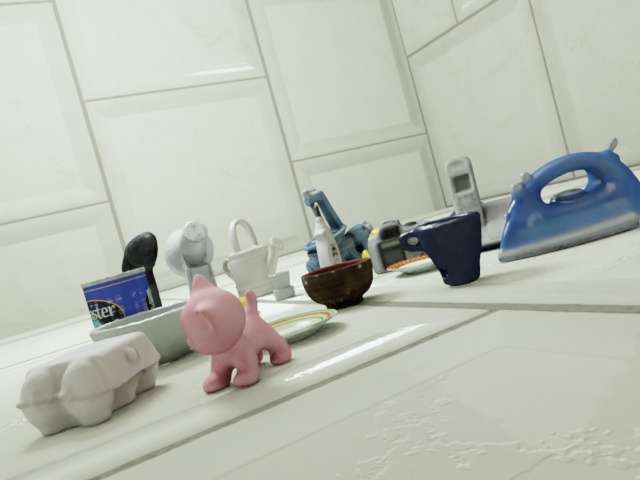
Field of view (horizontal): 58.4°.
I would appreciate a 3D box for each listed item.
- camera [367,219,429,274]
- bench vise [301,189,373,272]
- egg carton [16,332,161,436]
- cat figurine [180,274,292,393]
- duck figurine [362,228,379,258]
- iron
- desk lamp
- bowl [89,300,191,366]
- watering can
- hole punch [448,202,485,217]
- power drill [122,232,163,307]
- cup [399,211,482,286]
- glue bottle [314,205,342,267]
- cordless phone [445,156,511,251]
[{"bbox_3d":[0.174,0.002,1.199,0.143,0.101,0.137,-15,2,11],"label":"camera"},{"bbox_3d":[0.031,-0.029,1.444,0.121,0.220,0.208,-13,3,40],"label":"bench vise"},{"bbox_3d":[-0.244,0.152,0.625,0.107,0.069,0.150,-15,2,10],"label":"egg carton"},{"bbox_3d":[-0.093,0.087,0.584,0.067,0.118,0.128,-14,2,25],"label":"cat figurine"},{"bbox_3d":[0.143,0.013,1.329,0.104,0.086,0.077,-16,2,-11],"label":"duck figurine"},{"bbox_3d":[0.381,-0.066,0.897,0.258,0.141,0.118,-16,2,-10],"label":"iron"},{"bbox_3d":[-0.282,0.063,1.341,0.118,0.213,0.202,-16,2,-24],"label":"desk lamp"},{"bbox_3d":[-0.236,0.140,0.824,0.167,0.075,0.167,-15,2,1],"label":"bowl"},{"bbox_3d":[-0.165,0.040,1.390,0.172,0.194,0.101,-15,2,6],"label":"watering can"},{"bbox_3d":[0.297,-0.027,1.205,0.101,0.091,0.108,-16,2,-21],"label":"hole punch"},{"bbox_3d":[-0.367,0.093,1.232,0.076,0.208,0.229,-17,2,-31],"label":"power drill"},{"bbox_3d":[0.174,0.019,0.796,0.117,0.095,0.092,-14,2,22],"label":"cup"},{"bbox_3d":[0.012,0.005,1.309,0.037,0.173,0.078,-15,2,18],"label":"glue bottle"},{"bbox_3d":[0.317,-0.077,1.084,0.147,0.185,0.094,-15,2,15],"label":"cordless phone"}]
